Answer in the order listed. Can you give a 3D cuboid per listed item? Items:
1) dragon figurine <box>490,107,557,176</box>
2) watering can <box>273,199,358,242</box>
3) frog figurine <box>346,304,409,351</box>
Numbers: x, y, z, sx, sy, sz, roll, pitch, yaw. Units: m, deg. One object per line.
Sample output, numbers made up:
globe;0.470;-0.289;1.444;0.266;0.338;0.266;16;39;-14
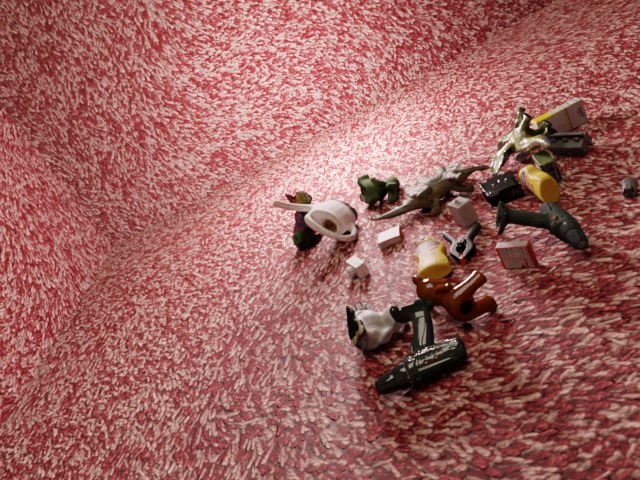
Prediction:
dragon figurine;0.674;-0.309;1.757;0.238;0.122;0.419;-59;2;32
watering can;0.006;-0.102;2.027;0.350;0.102;0.228;29;32;16
frog figurine;0.159;0.234;1.396;0.159;0.122;0.138;0;5;-19
